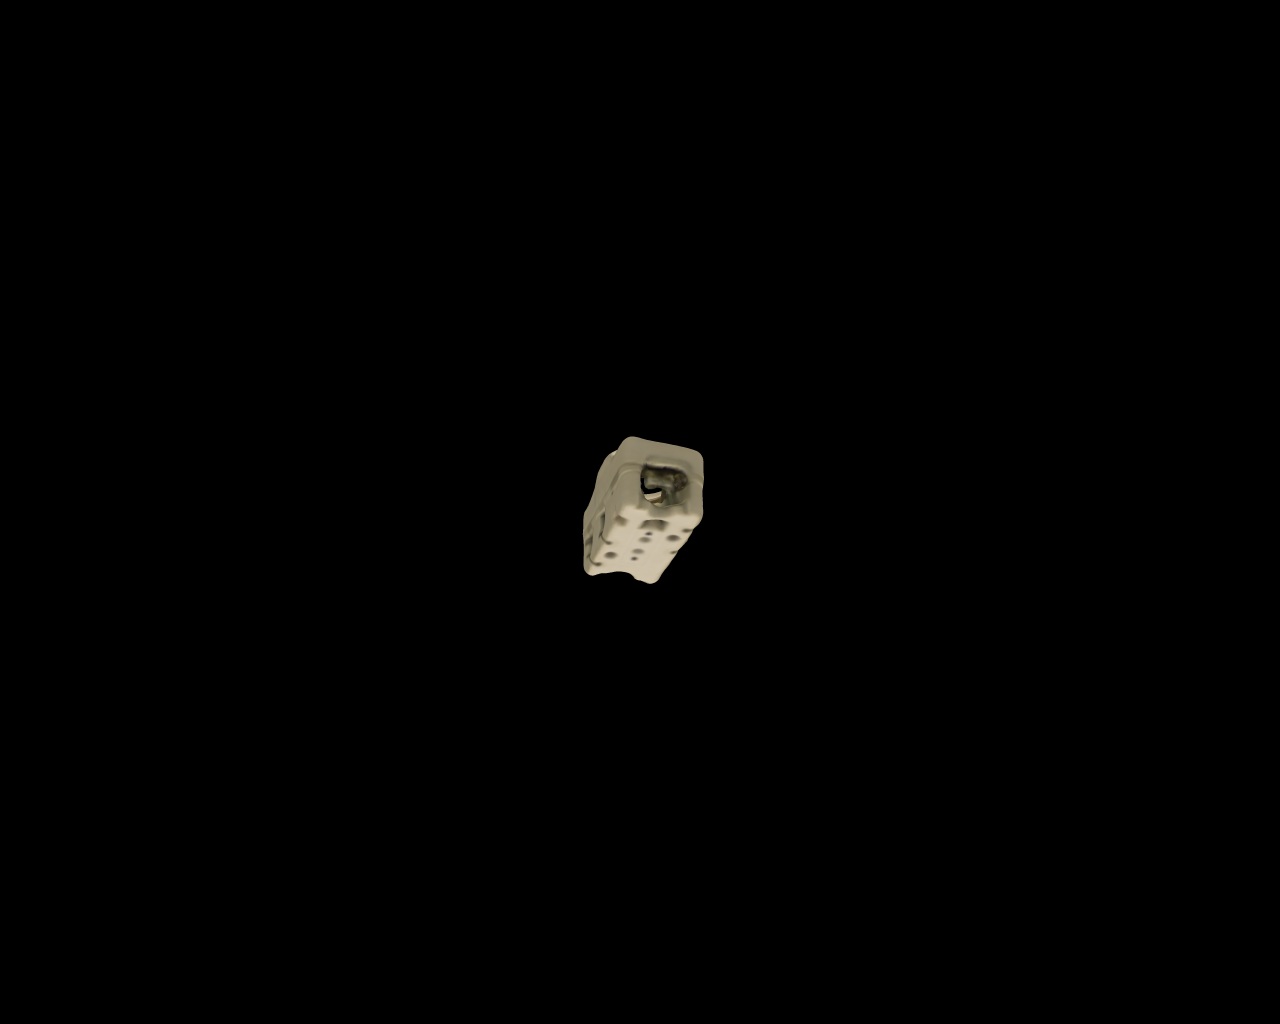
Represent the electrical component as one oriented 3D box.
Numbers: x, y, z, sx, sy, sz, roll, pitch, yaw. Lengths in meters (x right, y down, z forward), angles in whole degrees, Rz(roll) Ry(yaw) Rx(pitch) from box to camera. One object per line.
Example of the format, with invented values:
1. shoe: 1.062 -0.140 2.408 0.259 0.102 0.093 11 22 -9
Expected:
1. electrical component: 0.001 -0.003 0.650 0.050 0.056 0.089 10 -34 -15
